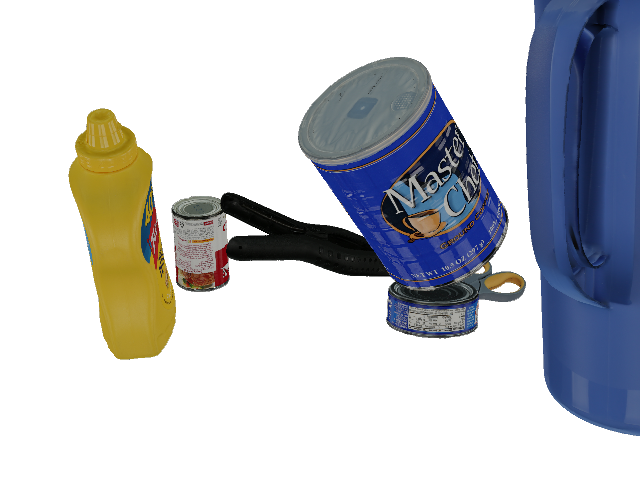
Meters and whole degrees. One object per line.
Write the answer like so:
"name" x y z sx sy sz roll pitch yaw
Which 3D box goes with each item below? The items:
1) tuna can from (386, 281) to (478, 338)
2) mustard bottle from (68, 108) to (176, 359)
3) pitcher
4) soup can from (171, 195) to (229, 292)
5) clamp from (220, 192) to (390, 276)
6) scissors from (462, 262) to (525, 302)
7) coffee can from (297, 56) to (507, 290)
"tuna can" 0.104 0.061 0.993 0.086 0.034 0.086 1 15 0
"mustard bottle" -0.143 -0.011 0.768 0.058 0.192 0.096 -4 41 -2
"pitcher" 0.163 -0.025 0.532 0.149 0.243 0.145 -3 21 0
"soup can" -0.149 0.003 1.324 0.068 0.102 0.068 -1 26 0
"clamp" -0.014 0.006 1.170 0.210 0.036 0.164 16 19 -6
"scissors" 0.165 0.055 1.291 0.201 0.016 0.096 -8 39 -36
"coffee can" 0.062 -0.047 0.775 0.103 0.102 0.140 0 -41 40
